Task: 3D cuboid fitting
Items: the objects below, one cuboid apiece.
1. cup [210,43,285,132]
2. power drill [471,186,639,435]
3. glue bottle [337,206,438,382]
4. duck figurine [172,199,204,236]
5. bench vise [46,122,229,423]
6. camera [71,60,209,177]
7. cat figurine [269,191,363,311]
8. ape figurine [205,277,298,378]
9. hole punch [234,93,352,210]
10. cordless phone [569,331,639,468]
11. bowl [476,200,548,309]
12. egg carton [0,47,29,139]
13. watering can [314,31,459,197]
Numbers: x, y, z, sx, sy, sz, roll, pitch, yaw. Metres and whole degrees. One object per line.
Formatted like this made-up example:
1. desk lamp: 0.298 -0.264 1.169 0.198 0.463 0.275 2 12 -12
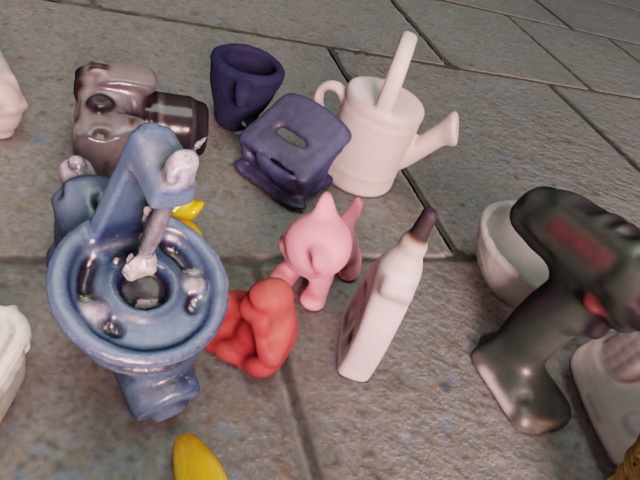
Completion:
1. cup: -0.098 -0.176 0.710 0.092 0.095 0.117 12 40 -13
2. power drill: 0.226 0.073 0.493 0.076 0.208 0.229 -4 46 -28
3. glue bottle: 0.058 0.041 0.477 0.037 0.173 0.078 17 39 -6
4. duck figurine: -0.154 -0.033 0.529 0.104 0.086 0.077 24 39 2
5. bench vise: -0.145 -0.003 0.394 0.207 0.219 0.122 37 41 17
6. camera: -0.186 -0.124 0.605 0.137 0.101 0.143 2 43 -23
7. cat figurine: 0.005 0.002 0.540 0.067 0.117 0.128 34 41 14
8. ape figurine: -0.048 0.064 0.465 0.076 0.092 0.077 -3 46 -28
9. hole punch: -0.031 -0.106 0.666 0.108 0.091 0.101 36 41 16
10. cordless phone: 0.320 0.116 0.508 0.094 0.185 0.147 10 41 -15
11. bowl: 0.243 0.034 0.650 0.168 0.074 0.167 13 40 -11
12. egg carton: -0.372 -0.164 0.587 0.107 0.069 0.150 -15 52 -37
13. watering can: 0.082 -0.155 0.693 0.173 0.194 0.101 9 41 -16
